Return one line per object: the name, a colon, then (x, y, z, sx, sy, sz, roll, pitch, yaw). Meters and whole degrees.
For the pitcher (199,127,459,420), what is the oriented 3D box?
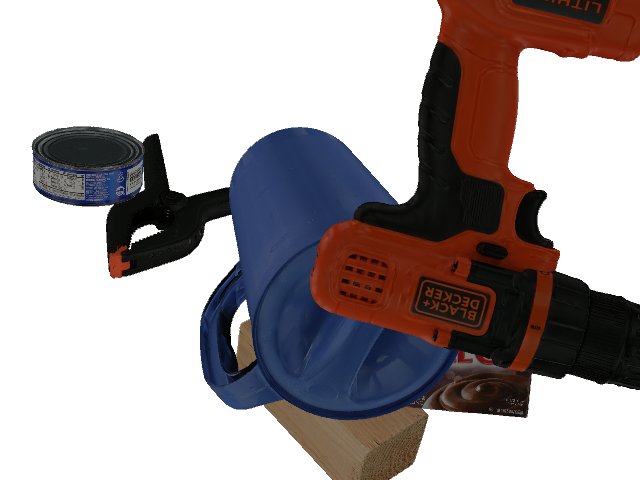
pitcher: (-0.006, 0.012, 0.743, 0.149, 0.145, 0.243, 6, 22, -15)

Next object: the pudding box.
pudding box: (0.116, 0.092, 0.866, 0.113, 0.090, 0.039, 3, 20, 6)

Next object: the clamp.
clamp: (-0.153, -0.035, 1.051, 0.165, 0.036, 0.209, 23, 41, 21)

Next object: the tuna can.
tuna can: (-0.181, -0.058, 0.831, 0.086, 0.034, 0.086, 6, 26, -3)

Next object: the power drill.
power drill: (0.103, -0.031, 0.505, 0.184, 0.188, 0.057, 15, 5, 0)

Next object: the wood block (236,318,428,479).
wood block: (0.007, 0.164, 1.143, 0.090, 0.090, 0.206, -25, 52, -32)
